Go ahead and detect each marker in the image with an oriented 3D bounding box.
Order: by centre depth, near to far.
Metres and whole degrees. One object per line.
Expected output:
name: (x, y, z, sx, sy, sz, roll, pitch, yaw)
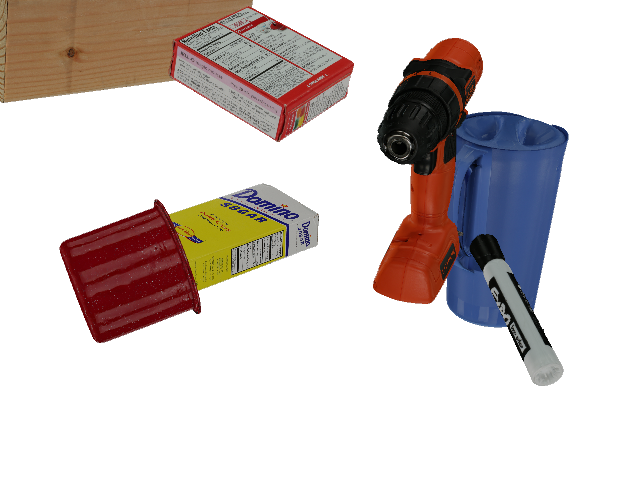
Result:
marker: (0.116, 0.038, 0.647, 0.020, 0.020, 0.121, 0, 40, -15)

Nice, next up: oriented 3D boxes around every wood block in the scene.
wood block: (-0.166, -0.181, 0.849, 0.205, 0.091, 0.090, -13, 45, -33)

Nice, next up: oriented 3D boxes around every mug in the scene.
mug: (-0.148, 0.024, 0.811, 0.081, 0.093, 0.117, -21, 19, -14)

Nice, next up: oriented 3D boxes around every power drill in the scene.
power drill: (0.081, -0.047, 0.831, 0.057, 0.188, 0.184, 15, 33, 16)

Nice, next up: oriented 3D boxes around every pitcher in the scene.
pitcher: (0.205, -0.020, 1.262, 0.149, 0.243, 0.145, 0, 25, -4)

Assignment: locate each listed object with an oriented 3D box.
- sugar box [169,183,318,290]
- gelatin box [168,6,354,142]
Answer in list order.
sugar box: (-0.097, -0.004, 1.075, 0.175, 0.048, 0.093, -24, 39, -35)
gelatin box: (-0.036, -0.104, 0.655, 0.089, 0.030, 0.073, 31, 43, 20)
